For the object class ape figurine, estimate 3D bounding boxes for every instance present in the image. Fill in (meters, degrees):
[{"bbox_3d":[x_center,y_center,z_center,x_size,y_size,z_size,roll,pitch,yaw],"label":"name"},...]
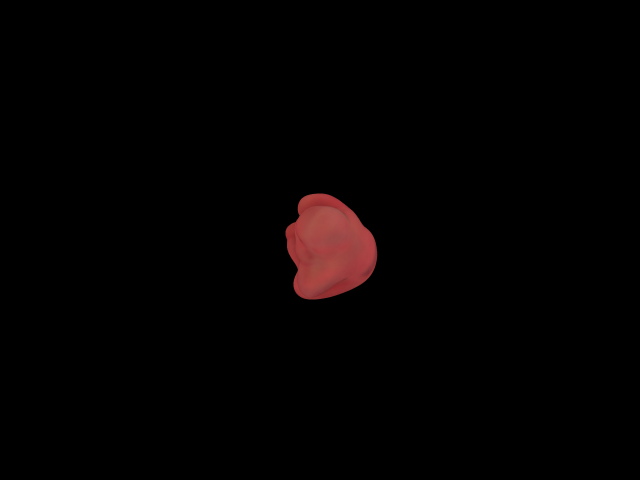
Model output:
[{"bbox_3d":[0.004,0.001,0.400,0.076,0.092,0.078,21,72,7],"label":"ape figurine"}]
